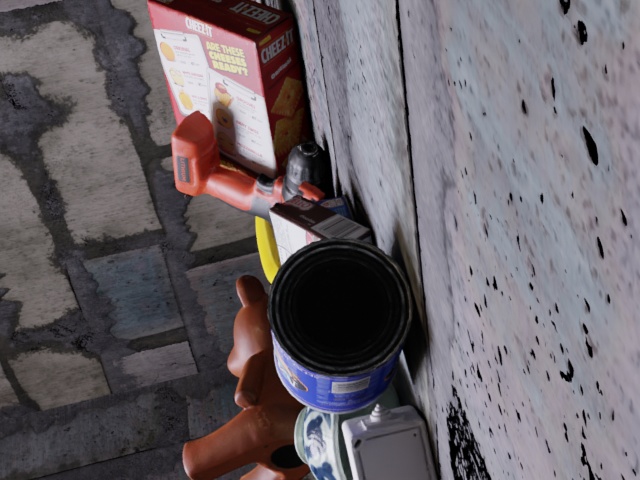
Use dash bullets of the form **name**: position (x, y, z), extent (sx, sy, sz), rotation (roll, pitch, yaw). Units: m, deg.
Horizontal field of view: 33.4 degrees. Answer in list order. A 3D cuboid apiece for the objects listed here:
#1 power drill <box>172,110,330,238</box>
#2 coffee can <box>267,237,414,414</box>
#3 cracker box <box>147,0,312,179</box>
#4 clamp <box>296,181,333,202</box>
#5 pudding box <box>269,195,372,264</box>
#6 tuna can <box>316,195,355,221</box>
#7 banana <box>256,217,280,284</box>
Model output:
- **power drill**: position (-0.073, -0.069, 1.168), extent (0.188, 0.057, 0.184), rotation (30, 145, 18)
- **coffee can**: position (0.014, 0.068, 0.806), extent (0.140, 0.102, 0.103), rotation (90, 166, -71)
- **cracker box**: position (-0.095, -0.172, 1.202), extent (0.164, 0.072, 0.214), rotation (26, 143, 31)
- **clamp**: position (-0.007, 0.001, 1.115), extent (0.120, 0.039, 0.172), rotation (-45, -21, -43)
- **pudding box**: position (0.005, 0.019, 0.938), extent (0.114, 0.039, 0.090), rotation (30, 139, 51)
- **tuna can**: position (0.017, 0.002, 1.015), extent (0.086, 0.033, 0.086), rotation (167, 90, -85)
- **banana**: position (-0.057, 0.012, 1.427), extent (0.198, 0.037, 0.070), rotation (-114, 33, -54)
